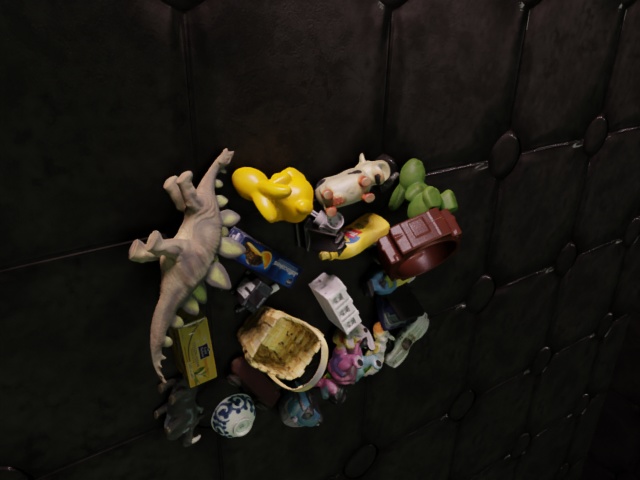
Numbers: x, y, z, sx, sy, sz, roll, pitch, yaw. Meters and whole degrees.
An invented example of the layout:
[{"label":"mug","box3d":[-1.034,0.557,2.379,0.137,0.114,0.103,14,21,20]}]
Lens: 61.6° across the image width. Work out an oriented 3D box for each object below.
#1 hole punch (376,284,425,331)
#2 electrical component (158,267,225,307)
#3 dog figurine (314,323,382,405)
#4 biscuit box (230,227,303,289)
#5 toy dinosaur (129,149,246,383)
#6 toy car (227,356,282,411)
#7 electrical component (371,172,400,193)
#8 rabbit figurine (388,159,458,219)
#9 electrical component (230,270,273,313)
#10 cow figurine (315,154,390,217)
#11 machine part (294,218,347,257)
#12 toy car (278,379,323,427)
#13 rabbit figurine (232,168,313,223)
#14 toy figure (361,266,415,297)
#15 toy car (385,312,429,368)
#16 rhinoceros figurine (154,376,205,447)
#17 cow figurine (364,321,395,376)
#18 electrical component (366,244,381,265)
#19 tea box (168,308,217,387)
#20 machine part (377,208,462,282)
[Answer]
[{"label":"hole punch","box3d":[0.223,0.197,1.562,0.142,0.116,0.092,-8,147,-34]},{"label":"electrical component","box3d":[-0.274,0.084,1.160,0.134,0.058,0.114,-4,115,-35]},{"label":"dog figurine","box3d":[0.054,0.350,1.513,0.108,0.192,0.219,10,139,-42]},{"label":"biscuit box","box3d":[-0.132,0.045,1.244,0.202,0.059,0.063,33,90,-42]},{"label":"toy dinosaur","box3d":[-0.260,0.036,1.055,0.198,0.105,0.471,31,75,-33]},{"label":"toy car","box3d":[-0.166,0.363,1.380,0.089,0.053,0.201,-58,136,-26]},{"label":"electrical component","box3d":[0.153,-0.145,1.363,0.094,0.063,0.021,-39,129,-14]},{"label":"rabbit figurine","box3d":[0.261,-0.125,1.411,0.121,0.170,0.159,-2,154,-34]},{"label":"electrical component","box3d":[-0.149,0.125,1.232,0.075,0.119,0.047,-54,131,-6]},{"label":"cow figurine","box3d":[0.080,-0.137,1.290,0.195,0.127,0.085,-23,124,-9]},{"label":"machine part","box3d":[-0.003,-0.004,1.270,0.039,0.139,0.084,-30,128,-51]},{"label":"toy car","box3d":[-0.063,0.465,1.486,0.103,0.109,0.161,-26,140,2]},{"label":"rabbit figurine","box3d":[-0.108,-0.095,1.153,0.173,0.162,0.121,24,109,-24]},{"label":"toy figure","box3d":[0.198,0.098,1.506,0.180,0.082,0.089,-20,122,-25]},{"label":"toy car","box3d":[0.269,0.306,1.675,0.201,0.056,0.073,-50,131,-6]},{"label":"rhinoceros figurine","box3d":[-0.328,0.405,1.272,0.112,0.073,0.190,-15,118,-43]},{"label":"cow figurine","box3d":[0.174,0.321,1.604,0.098,0.068,0.167,13,107,-46]},{"label":"electrical component","box3d":[0.176,0.019,1.478,0.102,0.045,0.078,-38,101,-19]},{"label":"tea box","box3d":[-0.287,0.227,1.193,0.068,0.098,0.169,-20,124,-27]},{"label":"machine part","box3d":[0.252,0.018,1.365,0.201,0.087,0.201,-24,156,-4]}]
